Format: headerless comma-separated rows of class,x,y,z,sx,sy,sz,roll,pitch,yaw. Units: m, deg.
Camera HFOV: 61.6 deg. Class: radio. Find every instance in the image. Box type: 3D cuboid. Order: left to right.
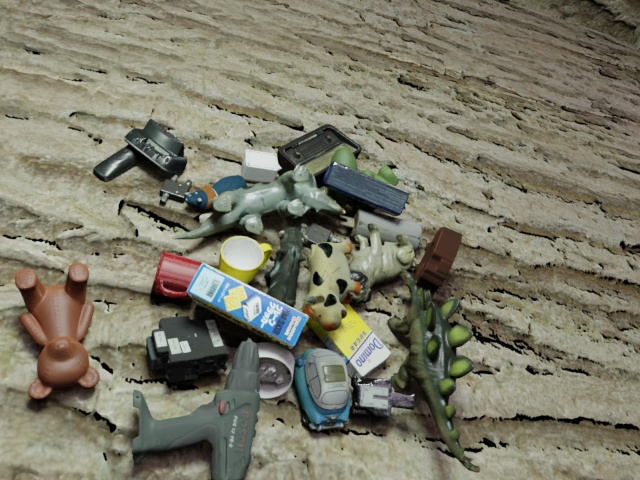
radio,-0.008,-0.220,1.438,0.131,0.073,0.229,42,48,15

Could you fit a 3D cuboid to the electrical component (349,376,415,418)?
electrical component,0.117,0.299,1.021,0.119,0.047,0.075,3,70,-3

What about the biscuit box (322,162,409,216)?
biscuit box,0.108,-0.123,1.293,0.203,0.059,0.062,23,88,-6

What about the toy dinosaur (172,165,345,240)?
toy dinosaur,-0.142,-0.078,1.224,0.405,0.192,0.131,-15,92,-16

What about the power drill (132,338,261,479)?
power drill,-0.202,0.280,0.888,0.207,0.086,0.232,3,72,-19

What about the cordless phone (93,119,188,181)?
cordless phone,-0.417,-0.181,1.248,0.147,0.088,0.184,37,58,10

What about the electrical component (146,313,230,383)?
electrical component,-0.243,0.193,0.973,0.134,0.058,0.115,-2,34,-24

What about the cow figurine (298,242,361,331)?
cow figurine,0.013,0.092,1.099,0.127,0.085,0.195,8,55,-24

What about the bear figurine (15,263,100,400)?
bear figurine,-0.439,0.153,0.900,0.120,0.131,0.196,-5,47,-24

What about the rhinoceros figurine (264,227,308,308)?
rhinoceros figurine,-0.075,0.061,1.140,0.073,0.112,0.190,14,55,-8

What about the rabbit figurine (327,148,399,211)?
rabbit figurine,0.084,-0.152,1.378,0.170,0.121,0.159,43,80,-16

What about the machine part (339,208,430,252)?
machine part,0.162,-0.024,1.334,0.243,0.079,0.079,13,47,-11

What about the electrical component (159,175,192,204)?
electrical component,-0.335,-0.113,1.245,0.063,0.021,0.094,19,46,-7

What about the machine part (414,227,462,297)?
machine part,0.266,0.053,1.248,0.056,0.179,0.179,27,46,4

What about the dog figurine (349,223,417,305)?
dog figurine,0.134,0.082,1.230,0.172,0.121,0.190,19,60,-2

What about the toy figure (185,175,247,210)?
toy figure,-0.243,-0.106,1.253,0.154,0.064,0.057,-28,103,-32

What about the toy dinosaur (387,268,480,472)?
toy dinosaur,0.219,0.232,1.049,0.105,0.198,0.472,5,47,-15

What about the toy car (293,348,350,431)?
toy car,0.008,0.264,1.001,0.109,0.102,0.162,3,48,-19

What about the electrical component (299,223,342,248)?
electrical component,-0.004,-0.005,1.270,0.102,0.045,0.078,30,48,5
